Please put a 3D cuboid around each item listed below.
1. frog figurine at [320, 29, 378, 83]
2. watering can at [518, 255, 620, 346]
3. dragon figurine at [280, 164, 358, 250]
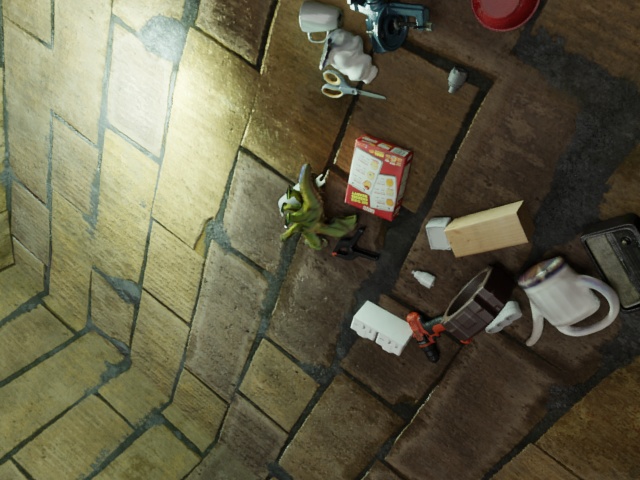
[{"bbox_3d":[0.088,-0.505,1.417,0.159,0.125,0.134,11,-29,-9],"label":"frog figurine"},{"bbox_3d":[0.622,0.171,1.387,0.105,0.225,0.341,-33,-8,-34],"label":"watering can"},{"bbox_3d":[0.005,-0.083,1.643,0.242,0.125,0.401,9,-35,-15],"label":"dragon figurine"}]
